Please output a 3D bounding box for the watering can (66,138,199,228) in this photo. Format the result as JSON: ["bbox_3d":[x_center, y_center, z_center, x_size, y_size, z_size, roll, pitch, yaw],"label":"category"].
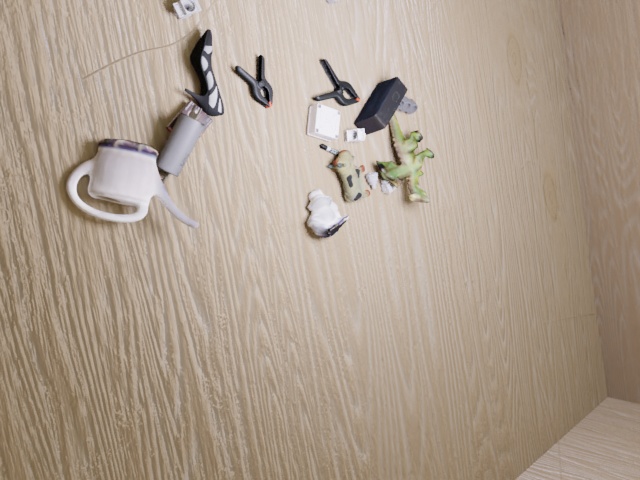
[{"bbox_3d":[-0.488,-0.151,1.390,0.347,0.103,0.226,10,82,-19],"label":"watering can"}]

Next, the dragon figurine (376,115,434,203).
[{"bbox_3d":[0.314,-0.322,2.026,0.247,0.120,0.410,-37,93,-38],"label":"dragon figurine"}]

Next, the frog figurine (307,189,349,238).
[{"bbox_3d":[0.006,-0.091,1.809,0.139,0.120,0.161,-39,75,-24],"label":"frog figurine"}]
